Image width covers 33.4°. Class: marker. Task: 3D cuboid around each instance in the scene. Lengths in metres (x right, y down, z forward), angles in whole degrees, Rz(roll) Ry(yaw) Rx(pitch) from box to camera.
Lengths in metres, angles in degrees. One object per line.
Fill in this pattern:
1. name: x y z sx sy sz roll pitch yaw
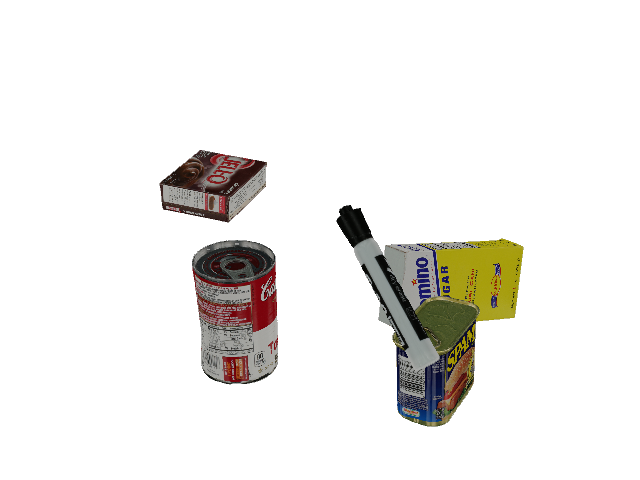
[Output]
1. marker: 0.043 0.030 0.715 0.020 0.121 0.020 -26 -14 -7

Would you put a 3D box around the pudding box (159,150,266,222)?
1. pudding box: -0.125 -0.066 1.264 0.090 0.039 0.113 10 31 17

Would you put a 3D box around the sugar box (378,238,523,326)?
1. sugar box: 0.154 0.050 1.249 0.175 0.093 0.048 -4 14 -33

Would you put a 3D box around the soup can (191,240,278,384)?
1. soup can: -0.070 0.060 0.887 0.068 0.102 0.068 -1 27 0

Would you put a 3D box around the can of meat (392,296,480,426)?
1. can of meat: 0.109 0.114 1.005 0.058 0.084 0.101 11 28 26
